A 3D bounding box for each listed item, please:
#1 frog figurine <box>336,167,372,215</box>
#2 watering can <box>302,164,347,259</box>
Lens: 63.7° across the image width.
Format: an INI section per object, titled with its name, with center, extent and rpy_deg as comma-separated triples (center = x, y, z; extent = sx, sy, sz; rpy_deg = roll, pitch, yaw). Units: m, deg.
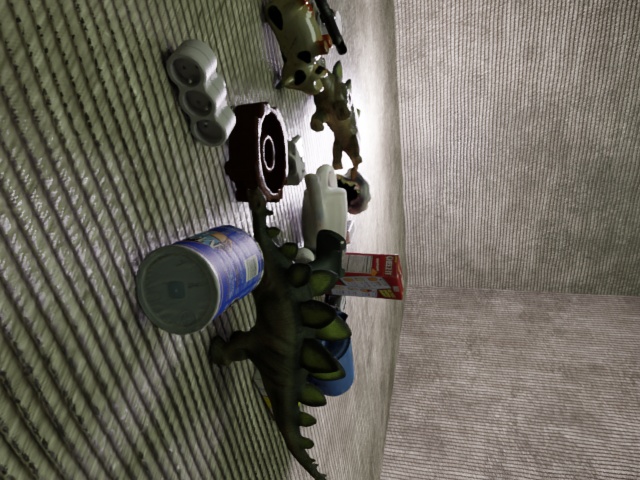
[frog figurine]
center = 0.108, -0.148, 1.533
extent = 0.161, 0.122, 0.137
rpy_deg = -22, 94, -62
[watering can]
center = 0.003, -0.058, 1.147
extent = 0.350, 0.104, 0.223
rpy_deg = -36, 126, -78
